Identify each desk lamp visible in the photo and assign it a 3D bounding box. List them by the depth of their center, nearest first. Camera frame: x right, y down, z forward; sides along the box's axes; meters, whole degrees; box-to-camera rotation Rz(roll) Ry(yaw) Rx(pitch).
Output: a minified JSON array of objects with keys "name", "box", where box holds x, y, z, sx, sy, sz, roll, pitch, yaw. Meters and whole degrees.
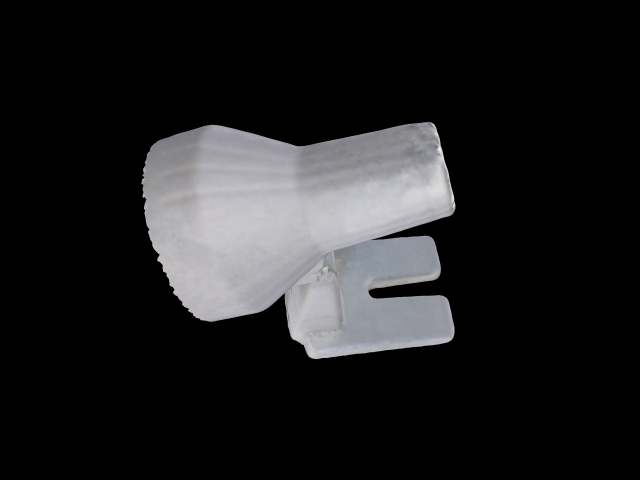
[{"name":"desk lamp","box":[0.004,0.001,0.400,0.203,0.213,0.118,-6,63,-3]}]
